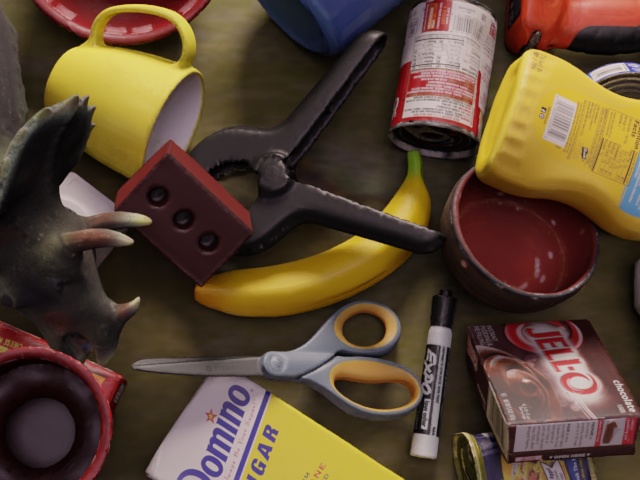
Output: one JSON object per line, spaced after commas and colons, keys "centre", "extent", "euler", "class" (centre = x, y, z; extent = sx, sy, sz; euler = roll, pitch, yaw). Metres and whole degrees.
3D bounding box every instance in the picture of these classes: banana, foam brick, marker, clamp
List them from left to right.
{"centre": [-0.089, -0.019, 0.700], "extent": [0.078, 0.051, 0.053], "euler": [42, 98, -14], "class": "foam brick"}
{"centre": [-0.026, -0.054, 0.751], "extent": [0.210, 0.036, 0.164], "euler": [-10, 76, 11], "class": "clamp"}
{"centre": [0.008, 0.012, 0.768], "extent": [0.197, 0.037, 0.070], "euler": [-31, 63, -11], "class": "banana"}
{"centre": [0.082, 0.094, 0.761], "extent": [0.020, 0.020, 0.121], "euler": [10, 77, -2], "class": "marker"}

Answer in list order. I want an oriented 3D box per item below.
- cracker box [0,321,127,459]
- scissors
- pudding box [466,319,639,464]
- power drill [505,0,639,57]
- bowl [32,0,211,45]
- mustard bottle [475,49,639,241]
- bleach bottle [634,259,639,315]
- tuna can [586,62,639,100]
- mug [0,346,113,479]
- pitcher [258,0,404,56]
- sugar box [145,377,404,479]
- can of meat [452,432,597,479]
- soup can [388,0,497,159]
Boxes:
{"centre": [-0.245, 0.156, 0.697], "extent": [0.164, 0.072, 0.213], "euler": [23, 77, 0], "class": "cracker box"}
{"centre": [-0.022, 0.071, 0.734], "extent": [0.201, 0.016, 0.096], "euler": [16, 57, -12], "class": "scissors"}
{"centre": [0.155, 0.099, 0.723], "extent": [0.090, 0.113, 0.039], "euler": [-4, 123, -5], "class": "pudding box"}
{"centre": [0.241, -0.199, 0.819], "extent": [0.187, 0.057, 0.184], "euler": [7, 77, -3], "class": "power drill"}
{"centre": [-0.145, -0.224, 0.782], "extent": [0.162, 0.055, 0.162], "euler": [-1, 100, -6], "class": "bowl"}
{"centre": [0.209, -0.053, 0.736], "extent": [0.191, 0.058, 0.096], "euler": [21, 76, -7], "class": "mustard bottle"}
{"centre": [0.295, 0.095, 0.756], "extent": [0.102, 0.068, 0.251], "euler": [-16, 77, -8], "class": "bleach bottle"}
{"centre": [0.221, -0.086, 0.782], "extent": [0.086, 0.033, 0.086], "euler": [2, 115, 4], "class": "tuna can"}
{"centre": [-0.179, 0.114, 0.631], "extent": [0.117, 0.081, 0.093], "euler": [-4, 80, -8], "class": "mug"}
{"centre": [0.054, -0.258, 0.779], "extent": [0.242, 0.145, 0.149], "euler": [-43, 84, -9], "class": "pitcher"}
{"centre": [-0.021, 0.167, 0.724], "extent": [0.176, 0.048, 0.093], "euler": [32, 77, 2], "class": "sugar box"}
{"centre": [0.143, 0.176, 0.729], "extent": [0.084, 0.057, 0.102], "euler": [-8, 78, -7], "class": "can of meat"}
{"centre": [0.091, -0.119, 0.785], "extent": [0.068, 0.068, 0.102], "euler": [11, 76, -2], "class": "soup can"}
